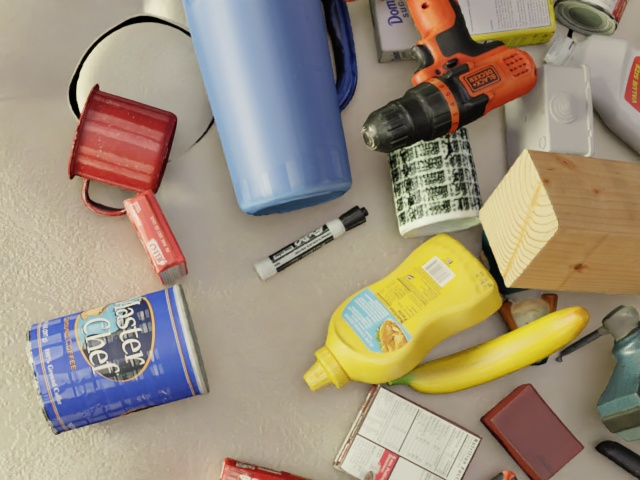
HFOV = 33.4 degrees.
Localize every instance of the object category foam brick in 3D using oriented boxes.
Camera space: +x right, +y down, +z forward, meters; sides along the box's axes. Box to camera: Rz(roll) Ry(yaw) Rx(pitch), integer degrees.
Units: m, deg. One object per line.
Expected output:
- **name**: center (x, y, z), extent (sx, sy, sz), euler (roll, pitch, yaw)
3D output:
- **foam brick**: center (0.196, 0.180, 0.995), extent (0.053, 0.051, 0.078), euler (-39, 85, -8)

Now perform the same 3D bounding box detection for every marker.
- **marker**: center (-0.007, 0.001, 1.026), extent (0.121, 0.020, 0.020), euler (-30, 84, -8)

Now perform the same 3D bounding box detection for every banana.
- **banana**: center (0.160, 0.107, 0.977), extent (0.198, 0.069, 0.037), euler (-24, 75, 23)

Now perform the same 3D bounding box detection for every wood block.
- **wood block**: center (0.263, -0.011, 0.963), extent (0.205, 0.091, 0.090), euler (5, 50, -24)

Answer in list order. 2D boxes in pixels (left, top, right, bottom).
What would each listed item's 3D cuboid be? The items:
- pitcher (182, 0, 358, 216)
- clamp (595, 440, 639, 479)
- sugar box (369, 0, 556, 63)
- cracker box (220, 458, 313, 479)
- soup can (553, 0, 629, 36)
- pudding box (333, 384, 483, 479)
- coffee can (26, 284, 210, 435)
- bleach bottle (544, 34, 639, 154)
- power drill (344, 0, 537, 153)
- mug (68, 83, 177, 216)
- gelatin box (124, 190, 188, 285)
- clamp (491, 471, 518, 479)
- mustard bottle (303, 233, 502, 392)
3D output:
- **pitcher**: center (-0.038, -0.152, 1.001), extent (0.149, 0.145, 0.243), euler (-14, 86, 8)
- **clamp**: center (0.334, 0.261, 1.000), extent (0.171, 0.039, 0.120), euler (11, 91, 1)
- **sugar box**: center (0.139, -0.234, 1.059), extent (0.176, 0.048, 0.093), euler (-7, 81, -1)
- **cracker box**: center (-0.035, 0.319, 0.949), extent (0.164, 0.072, 0.213), euler (15, 81, -1)
- **soup can**: center (0.282, -0.263, 1.060), extent (0.068, 0.068, 0.102), euler (25, 81, 0)
- **pudding box**: center (0.082, 0.197, 0.992), extent (0.113, 0.039, 0.090), euler (28, 81, -2)
- **coffee can**: center (-0.179, 0.106, 0.956), extent (0.140, 0.103, 0.103), euler (-15, 83, -6)
- **bleach bottle**: center (0.332, -0.121, 1.046), extent (0.251, 0.068, 0.102), euler (31, 80, 4)
- **power drill**: center (0.084, -0.181, 0.975), extent (0.184, 0.057, 0.188), euler (-25, 79, -23)
- **mug**: center (-0.185, -0.078, 0.996), extent (0.081, 0.093, 0.117), euler (16, 98, -6)
- **gelatin box**: center (-0.150, -0.001, 0.981), extent (0.030, 0.089, 0.073), euler (-25, 84, -8)
- **clamp**: center (0.152, 0.315, 0.962), extent (0.165, 0.036, 0.210), euler (22, 71, 19)
- **mustard bottle**: center (0.067, 0.078, 0.988), extent (0.191, 0.058, 0.096), euler (-35, 48, -7)
